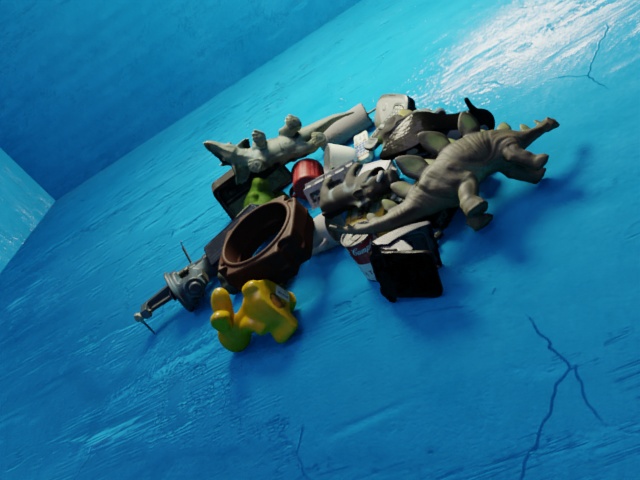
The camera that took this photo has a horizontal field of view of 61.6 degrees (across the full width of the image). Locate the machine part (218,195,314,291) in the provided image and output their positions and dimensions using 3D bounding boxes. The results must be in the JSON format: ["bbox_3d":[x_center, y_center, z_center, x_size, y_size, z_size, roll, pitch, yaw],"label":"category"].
[{"bbox_3d":[-0.117,0.008,1.165,0.201,0.087,0.201,-25,37,23],"label":"machine part"}]

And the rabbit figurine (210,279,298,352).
[{"bbox_3d":[-0.148,0.165,1.079,0.173,0.162,0.122,-43,37,26],"label":"rabbit figurine"}]

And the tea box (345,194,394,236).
[{"bbox_3d":[0.114,-0.053,1.164,0.098,0.068,0.170,-20,32,27],"label":"tea box"}]

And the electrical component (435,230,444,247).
[{"bbox_3d":[0.193,0.011,1.035,0.094,0.021,0.063,-42,29,-9],"label":"electrical component"}]

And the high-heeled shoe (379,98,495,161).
[{"bbox_3d":[0.260,-0.219,1.180,0.249,0.145,0.086,-29,53,17],"label":"high-heeled shoe"}]

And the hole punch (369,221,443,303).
[{"bbox_3d":[0.154,0.035,0.939,0.116,0.142,0.092,-4,43,24],"label":"hole punch"}]

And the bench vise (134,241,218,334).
[{"bbox_3d":[-0.371,0.126,1.385,0.241,0.128,0.224,-35,26,-6],"label":"bench vise"}]

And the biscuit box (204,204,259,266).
[{"bbox_3d":[-0.209,-0.009,1.361,0.202,0.059,0.063,-38,70,27],"label":"biscuit box"}]

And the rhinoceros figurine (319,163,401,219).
[{"bbox_3d":[0.080,-0.104,1.130,0.190,0.073,0.112,-20,32,30],"label":"rhinoceros figurine"}]

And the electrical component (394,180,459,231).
[{"bbox_3d":[0.215,-0.072,1.096,0.134,0.058,0.115,4,46,50],"label":"electrical component"}]

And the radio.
[{"bbox_3d":[-0.207,-0.173,1.619,0.229,0.131,0.073,-38,27,-2],"label":"radio"}]

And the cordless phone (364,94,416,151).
[{"bbox_3d":[0.171,-0.308,1.461,0.184,0.088,0.147,-47,31,-10],"label":"cordless phone"}]

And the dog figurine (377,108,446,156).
[{"bbox_3d":[0.212,-0.261,1.295,0.192,0.108,0.219,-14,18,-7],"label":"dog figurine"}]

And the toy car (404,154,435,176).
[{"bbox_3d":[0.259,-0.160,1.140,0.089,0.053,0.202,-9,12,-35],"label":"toy car"}]

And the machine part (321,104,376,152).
[{"bbox_3d":[0.070,-0.331,1.603,0.243,0.079,0.079,-30,30,11],"label":"machine part"}]

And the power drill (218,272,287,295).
[{"bbox_3d":[-0.135,0.045,1.295,0.207,0.085,0.232,-16,37,20],"label":"power drill"}]

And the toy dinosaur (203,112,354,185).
[{"bbox_3d":[-0.107,-0.256,1.483,0.405,0.131,0.192,-16,3,-10],"label":"toy dinosaur"}]

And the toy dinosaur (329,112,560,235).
[{"bbox_3d":[0.245,-0.112,0.988,0.471,0.105,0.199,-33,60,-9],"label":"toy dinosaur"}]

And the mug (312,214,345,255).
[{"bbox_3d":[-0.003,-0.004,1.219,0.107,0.080,0.109,-26,33,39],"label":"mug"}]

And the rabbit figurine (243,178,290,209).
[{"bbox_3d":[-0.144,-0.081,1.429,0.159,0.121,0.170,-51,29,-11],"label":"rabbit figurine"}]
